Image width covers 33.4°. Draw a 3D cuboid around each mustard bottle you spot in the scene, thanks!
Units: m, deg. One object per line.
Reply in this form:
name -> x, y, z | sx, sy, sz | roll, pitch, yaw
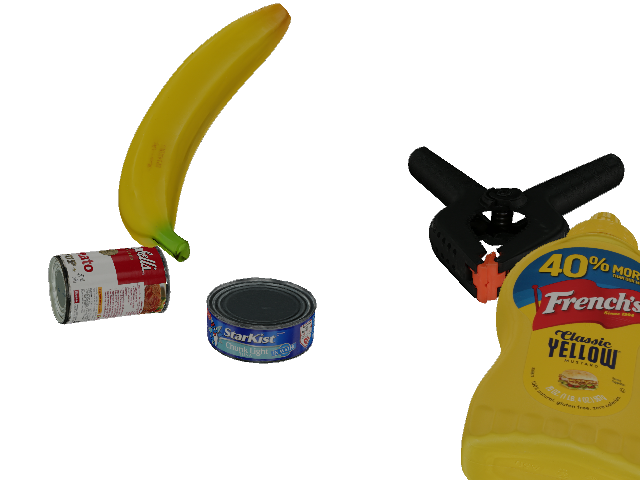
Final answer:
mustard bottle -> 0.138, 0.051, 0.554 | 0.096, 0.058, 0.191 | 9, 42, 15

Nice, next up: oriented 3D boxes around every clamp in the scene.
clamp -> 0.121, -0.020, 0.760 | 0.165, 0.036, 0.209 | 6, 28, 21

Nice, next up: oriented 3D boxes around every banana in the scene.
banana -> -0.075, -0.066, 0.635 | 0.070, 0.197, 0.037 | 7, -33, 19

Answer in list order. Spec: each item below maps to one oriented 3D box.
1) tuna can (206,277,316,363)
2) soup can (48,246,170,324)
tuna can -> -0.047, 0.062, 0.837 | 0.086, 0.034, 0.086 | 3, 23, -1
soup can -> -0.206, 0.043, 1.035 | 0.102, 0.068, 0.069 | -6, 3, -28
